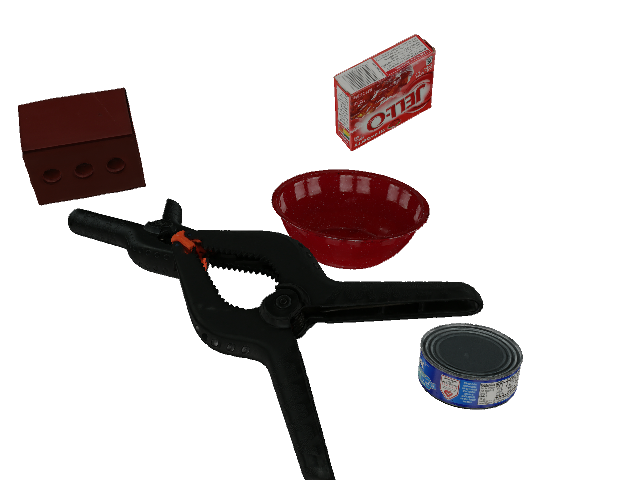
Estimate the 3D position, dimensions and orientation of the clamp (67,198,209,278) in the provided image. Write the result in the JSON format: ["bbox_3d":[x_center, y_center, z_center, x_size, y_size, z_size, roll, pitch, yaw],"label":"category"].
[{"bbox_3d":[-0.150,-0.004,1.026,0.120,0.039,0.172,-20,34,-40],"label":"clamp"}]

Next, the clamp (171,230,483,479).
[{"bbox_3d":[-0.011,0.045,0.701,0.210,0.164,0.036,38,-21,29],"label":"clamp"}]

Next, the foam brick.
[{"bbox_3d":[-0.167,-0.066,0.744,0.078,0.051,0.053,-11,-39,-7],"label":"foam brick"}]

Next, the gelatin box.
[{"bbox_3d":[0.055,-0.126,0.912,0.089,0.030,0.073,-29,-30,-16],"label":"gelatin box"}]

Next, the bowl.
[{"bbox_3d":[0.029,-0.016,1.098,0.162,0.055,0.162,4,28,-2],"label":"bowl"}]

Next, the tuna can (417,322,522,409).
[{"bbox_3d":[0.126,0.106,0.902,0.086,0.034,0.086,3,26,-2],"label":"tuna can"}]
